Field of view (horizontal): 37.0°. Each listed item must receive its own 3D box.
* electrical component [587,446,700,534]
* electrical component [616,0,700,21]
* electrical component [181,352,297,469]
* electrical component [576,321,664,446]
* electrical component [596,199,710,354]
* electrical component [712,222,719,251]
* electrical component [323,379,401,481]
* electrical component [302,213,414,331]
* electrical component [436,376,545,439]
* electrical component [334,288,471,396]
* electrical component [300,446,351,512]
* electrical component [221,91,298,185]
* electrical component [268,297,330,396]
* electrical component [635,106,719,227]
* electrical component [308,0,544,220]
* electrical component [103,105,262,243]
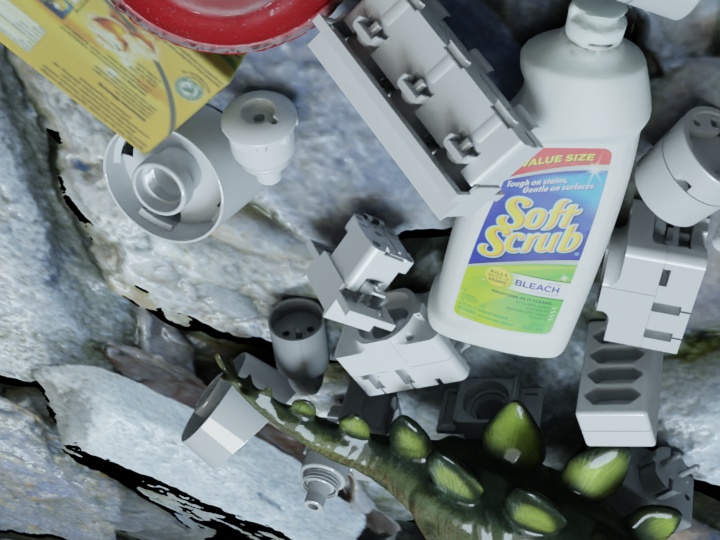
[{"bbox_3d":[0.232,0.163,0.845,0.083,0.047,0.076,32,137,-14],"label":"electrical component"},{"bbox_3d":[0.144,-0.153,0.521,0.047,0.055,0.055,21,140,-7],"label":"electrical component"},{"bbox_3d":[-0.100,0.118,0.888,0.064,0.099,0.099,37,137,-11],"label":"electrical component"},{"bbox_3d":[0.186,0.090,0.752,0.047,0.083,0.075,-4,135,25],"label":"electrical component"},{"bbox_3d":[0.183,0.004,0.683,0.056,0.050,0.089,11,139,10],"label":"electrical component"},{"bbox_3d":[0.240,-0.027,0.613,0.042,0.081,0.064,33,161,-16],"label":"electrical component"},{"bbox_3d":[-0.007,0.134,0.905,0.076,0.047,0.083,4,137,18],"label":"electrical component"},{"bbox_3d":[0.000,0.000,0.733,0.042,0.081,0.063,19,117,-37],"label":"electrical component"},{"bbox_3d":[0.106,0.119,0.848,0.081,0.042,0.063,-1,137,23],"label":"electrical component"},{"bbox_3d":[0.032,0.051,0.795,0.089,0.050,0.055,-14,130,33],"label":"electrical component"},{"bbox_3d":[-0.033,0.185,0.961,0.048,0.062,0.048,11,139,10],"label":"electrical component"},{"bbox_3d":[-0.062,-0.081,0.690,0.048,0.048,0.062,10,146,11],"label":"electrical component"},{"bbox_3d":[-0.046,0.064,0.845,0.043,0.043,0.081,8,139,13],"label":"electrical component"},{"bbox_3d":[0.190,-0.057,0.610,0.055,0.055,0.047,29,143,-11],"label":"electrical component"},{"bbox_3d":[0.037,-0.094,0.578,0.063,0.079,0.121,-41,77,22],"label":"electrical component"},{"bbox_3d":[-0.121,-0.068,0.730,0.099,0.064,0.099,12,127,17],"label":"electrical component"}]
